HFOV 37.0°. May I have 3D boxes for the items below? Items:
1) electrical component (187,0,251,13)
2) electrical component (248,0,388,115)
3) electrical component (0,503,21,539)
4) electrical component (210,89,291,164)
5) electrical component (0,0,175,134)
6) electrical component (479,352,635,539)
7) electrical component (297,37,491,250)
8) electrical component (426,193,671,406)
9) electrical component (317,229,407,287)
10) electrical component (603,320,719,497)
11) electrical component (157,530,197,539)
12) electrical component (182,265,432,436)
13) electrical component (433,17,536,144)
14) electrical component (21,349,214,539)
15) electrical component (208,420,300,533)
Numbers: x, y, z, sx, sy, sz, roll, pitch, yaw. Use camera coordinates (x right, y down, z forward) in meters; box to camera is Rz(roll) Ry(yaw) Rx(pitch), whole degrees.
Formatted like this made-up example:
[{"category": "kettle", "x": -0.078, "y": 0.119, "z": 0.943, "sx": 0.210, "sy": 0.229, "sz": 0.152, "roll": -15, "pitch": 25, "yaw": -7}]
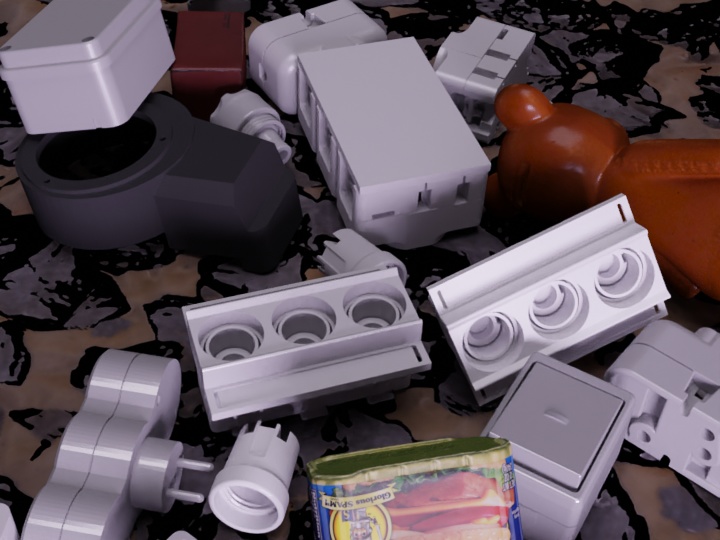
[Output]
[{"category": "electrical component", "x": -0.117, "y": -0.238, "z": 0.884, "sx": 0.042, "sy": 0.063, "sz": 0.081, "roll": 29, "pitch": 50, "yaw": 24}, {"category": "electrical component", "x": -0.029, "y": -0.160, "z": 0.816, "sx": 0.095, "sy": 0.053, "sz": 0.059, "roll": -23, "pitch": 51, "yaw": -23}, {"category": "electrical component", "x": -0.193, "y": 0.159, "z": 0.495, "sx": 0.050, "sy": 0.055, "sz": 0.089, "roll": 6, "pitch": 46, "yaw": 3}, {"category": "electrical component", "x": -0.074, "y": -0.096, "z": 0.760, "sx": 0.043, "sy": 0.043, "sz": 0.062, "roll": -29, "pitch": 55, "yaw": -27}, {"category": "electrical component", "x": -0.181, "y": -0.144, "z": 0.722, "sx": 0.078, "sy": 0.057, "sz": 0.113, "roll": -3, "pitch": 35, "yaw": 15}, {"category": "electrical component", "x": 0.103, "y": 0.089, "z": 0.572, "sx": 0.062, "sy": 0.061, "sz": 0.096, "roll": 24, "pitch": 49, "yaw": 20}, {"category": "electrical component", "x": 0.018, "y": -0.088, "z": 0.743, "sx": 0.089, "sy": 0.061, "sz": 0.150, "roll": -11, "pitch": 47, "yaw": -13}, {"category": "electrical component", "x": 0.105, "y": 0.014, "z": 0.621, "sx": 0.121, "sy": 0.078, "sz": 0.063, "roll": -26, "pitch": 20, "yaw": -2}, {"category": "electrical component", "x": 0.000, "y": 0.000, "z": 0.672, "sx": 0.040, "sy": 0.040, "sz": 0.046, "roll": -28, "pitch": 47, "yaw": -27}, {"category": "electrical component", "x": 0.189, "y": 0.074, "z": 0.596, "sx": 0.095, "sy": 0.053, "sz": 0.059, "roll": 32, "pitch": 52, "yaw": 26}, {"category": "electrical component", "x": -0.078, "y": 0.158, "z": 0.495, "sx": 0.081, "sy": 0.063, "sz": 0.042, "roll": 29, "pitch": 50, "yaw": 24}, {"category": "electrical component", "x": -0.031, "y": 0.047, "z": 0.607, "sx": 0.121, "sy": 0.063, "sz": 0.078, "roll": -12, "pitch": 47, "yaw": -14}, {"category": "electrical component", "x": 0.088, "y": -0.145, "z": 0.809, "sx": 0.056, "sy": 0.050, "sz": 0.089, "roll": 20, "pitch": 48, "yaw": 16}, {"category": "electrical component", "x": -0.114, "y": 0.104, "z": 0.555, "sx": 0.074, "sy": 0.052, "sz": 0.138, "roll": 9, "pitch": 46, "yaw": 6}, {"category": "electrical component", "x": -0.054, "y": 0.107, "z": 0.564, "sx": 0.040, "sy": 0.040, "sz": 0.046, "roll": 10, "pitch": 39, "yaw": 7}]
